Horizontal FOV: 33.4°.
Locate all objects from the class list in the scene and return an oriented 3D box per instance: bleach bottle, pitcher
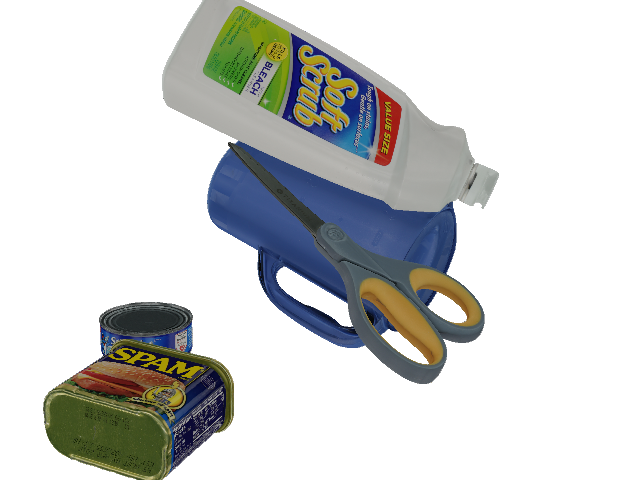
[{"bbox_3d":[0.014,-0.095,0.791,0.251,0.102,0.068,25,-21,5],"label":"bleach bottle"},{"bbox_3d":[0.002,-0.008,1.077,0.243,0.145,0.149,26,27,25],"label":"pitcher"}]

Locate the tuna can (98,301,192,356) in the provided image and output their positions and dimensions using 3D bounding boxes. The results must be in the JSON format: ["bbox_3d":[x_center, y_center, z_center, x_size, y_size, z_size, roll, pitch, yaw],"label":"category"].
[{"bbox_3d":[-0.161,0.086,0.988,0.086,0.034,0.086,1,16,0],"label":"tuna can"}]

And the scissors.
[{"bbox_3d":[0.026,0.003,0.650,0.096,0.016,0.202,-7,49,-35],"label":"scissors"}]

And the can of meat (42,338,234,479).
[{"bbox_3d":[-0.123,0.114,0.719,0.102,0.057,0.083,11,21,22],"label":"can of meat"}]
